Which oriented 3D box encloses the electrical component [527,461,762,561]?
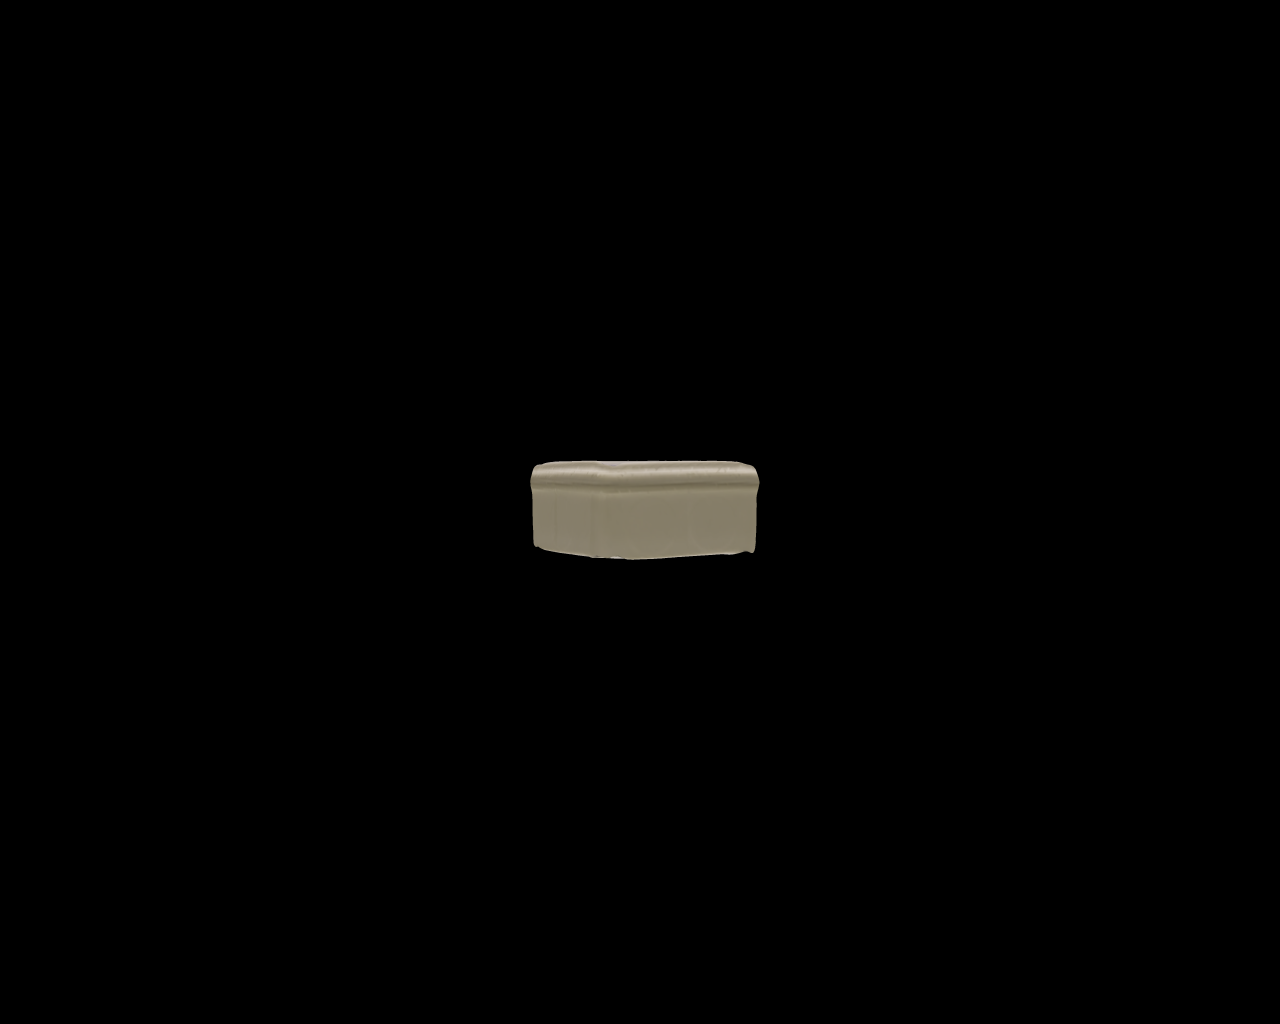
[{"bbox_3d":[0.001,-0.003,0.650,0.109,0.056,0.108,-1,3,-28],"label":"electrical component"}]
